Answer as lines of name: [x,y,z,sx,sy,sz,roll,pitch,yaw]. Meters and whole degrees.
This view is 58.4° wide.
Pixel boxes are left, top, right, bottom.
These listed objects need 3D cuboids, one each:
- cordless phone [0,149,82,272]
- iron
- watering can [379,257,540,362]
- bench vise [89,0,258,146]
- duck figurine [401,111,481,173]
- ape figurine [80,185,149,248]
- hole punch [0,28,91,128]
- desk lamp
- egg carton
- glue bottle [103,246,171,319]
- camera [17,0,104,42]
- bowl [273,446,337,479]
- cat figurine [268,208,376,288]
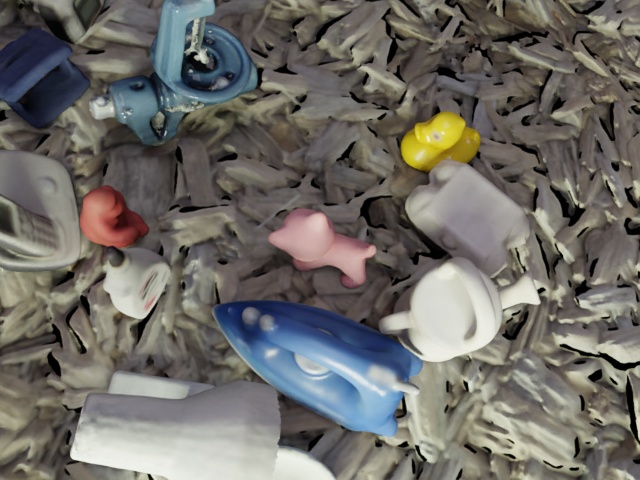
cordless phone: [-0.340,-0.047,0.631,0.094,0.185,0.147,-15,75,-8]
iron: [-0.011,0.121,0.632,0.258,0.141,0.119,24,73,3]
watering can: [0.154,0.072,0.632,0.173,0.194,0.101,-34,79,-13]
bench vise: [-0.167,-0.199,0.672,0.121,0.219,0.208,42,75,8]
duck figurine: [0.164,-0.136,0.750,0.104,0.086,0.077,-3,74,-5]
ape figurine: [-0.253,-0.033,0.683,0.076,0.092,0.078,-9,74,-7]
hole punch: [-0.370,-0.215,0.727,0.101,0.091,0.109,39,75,7]
desk lamp: [-0.141,0.191,0.563,0.203,0.213,0.118,9,73,-2]
egg carton: [0.187,-0.028,0.729,0.150,0.069,0.107,40,75,7]
glue bottle: [-0.206,0.037,0.624,0.037,0.173,0.078,21,73,2]
camera: [-0.366,-0.364,0.766,0.137,0.101,0.143,20,73,1]
bowl: [-0.050,0.305,0.610,0.167,0.074,0.167,1,74,-4]
cat figurine: [0.006,0.002,0.680,0.128,0.118,0.067,16,73,0]
